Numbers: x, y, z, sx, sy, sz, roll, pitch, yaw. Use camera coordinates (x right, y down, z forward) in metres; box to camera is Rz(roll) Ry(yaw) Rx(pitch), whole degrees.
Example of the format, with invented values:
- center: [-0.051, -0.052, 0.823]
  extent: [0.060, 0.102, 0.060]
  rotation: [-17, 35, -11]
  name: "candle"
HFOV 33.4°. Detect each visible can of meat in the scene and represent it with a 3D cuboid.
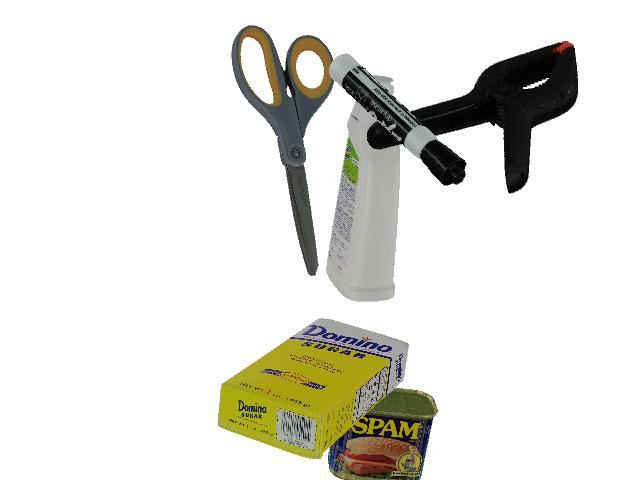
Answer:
- center: [0.061, 0.199, 1.093]
  extent: [0.102, 0.084, 0.057]
  rotation: [7, 18, -7]
  name: "can of meat"

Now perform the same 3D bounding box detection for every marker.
- center: [0.047, -0.074, 0.649]
  extent: [0.020, 0.020, 0.121]
  rotation: [0, 39, -47]
  name: "marker"

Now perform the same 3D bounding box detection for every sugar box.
- center: [-0.001, 0.119, 0.901]
  extent: [0.093, 0.048, 0.176]
  rotation: [15, 23, 23]
  name: "sugar box"

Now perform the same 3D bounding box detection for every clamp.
- center: [0.167, -0.113, 0.937]
  extent: [0.209, 0.036, 0.165]
  rotation: [-33, 40, -24]
  name: "clamp"

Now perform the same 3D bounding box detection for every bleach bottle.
- center: [0.058, -0.062, 1.235]
  extent: [0.068, 0.251, 0.103]
  rotation: [-2, 23, -20]
  name: "bleach bottle"

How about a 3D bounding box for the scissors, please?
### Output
- center: [-0.009, -0.080, 0.851]
  extent: [0.096, 0.202, 0.016]
  rotation: [-22, -1, -29]
  name: "scissors"
